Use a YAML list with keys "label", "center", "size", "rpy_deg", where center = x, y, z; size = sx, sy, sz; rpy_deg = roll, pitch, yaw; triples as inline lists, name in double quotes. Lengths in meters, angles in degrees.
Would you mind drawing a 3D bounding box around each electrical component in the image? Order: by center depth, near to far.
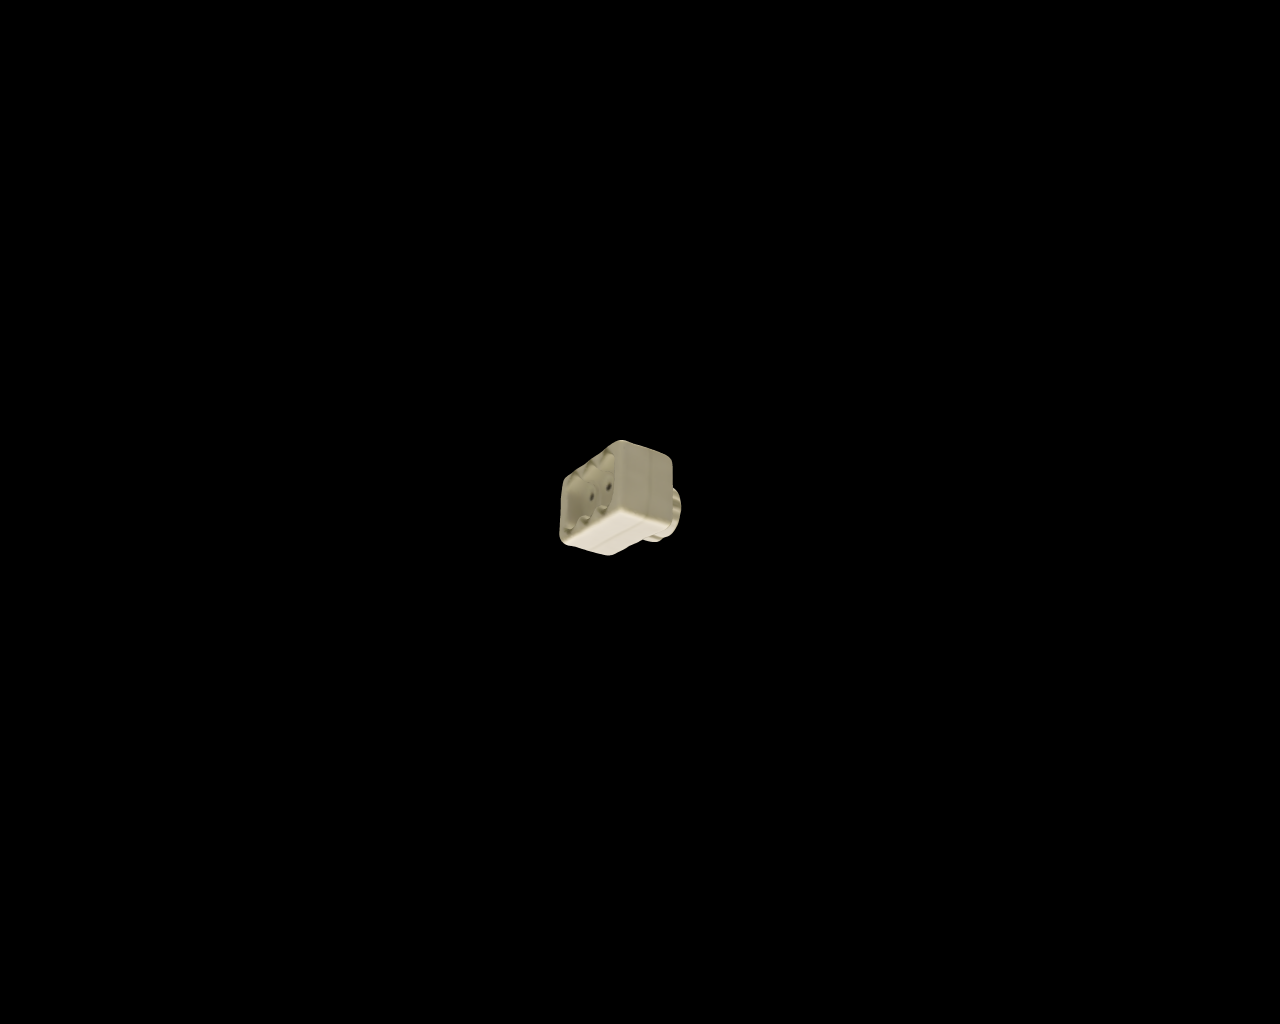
- label: "electrical component"
  center: [0.001, -0.003, 0.650]
  size: [0.077, 0.047, 0.065]
  rpy_deg: [17, -29, -32]
